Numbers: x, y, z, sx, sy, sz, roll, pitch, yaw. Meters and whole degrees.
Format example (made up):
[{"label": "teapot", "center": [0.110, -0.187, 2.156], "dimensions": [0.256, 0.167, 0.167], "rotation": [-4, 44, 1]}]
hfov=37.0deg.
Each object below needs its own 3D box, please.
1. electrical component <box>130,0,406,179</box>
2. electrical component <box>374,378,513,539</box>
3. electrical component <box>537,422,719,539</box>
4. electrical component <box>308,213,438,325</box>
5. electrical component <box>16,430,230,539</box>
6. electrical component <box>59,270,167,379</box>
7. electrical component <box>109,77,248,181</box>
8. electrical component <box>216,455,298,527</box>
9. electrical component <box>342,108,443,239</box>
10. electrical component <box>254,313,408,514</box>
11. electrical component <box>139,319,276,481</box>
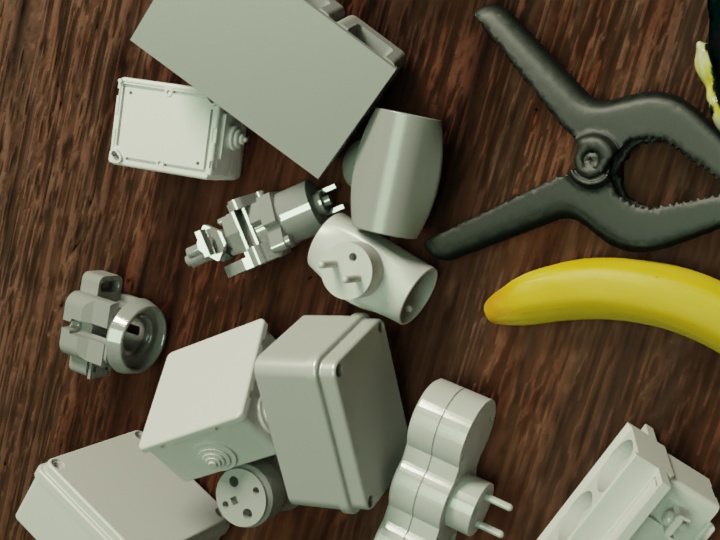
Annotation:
[{"label": "electrical component", "center": [-0.056, -0.144, 0.700], "dimensions": [0.150, 0.061, 0.089], "rotation": [36, 112, -2]}, {"label": "electrical component", "center": [0.062, 0.146, 0.692], "dimensions": [0.074, 0.052, 0.138], "rotation": [21, 102, 24]}, {"label": "electrical component", "center": [0.152, 0.162, 0.641], "dimensions": [0.063, 0.078, 0.121], "rotation": [32, 107, -2]}, {"label": "electrical component", "center": [0.000, 0.000, 0.699], "dimensions": [0.077, 0.079, 0.044], "rotation": [32, 106, 22]}, {"label": "electrical component", "center": [-0.169, 0.179, 0.777], "dimensions": [0.109, 0.109, 0.056], "rotation": [39, 111, 19]}, {"label": "electrical component", "center": [-0.183, 0.045, 0.805], "dimensions": [0.057, 0.058, 0.078], "rotation": [15, 99, 28]}, {"label": "electrical component", "center": [-0.120, -0.099, 0.767], "dimensions": [0.096, 0.061, 0.061], "rotation": [11, 97, 18]}, {"label": "electrical component", "center": [-0.069, 0.153, 0.755], "dimensions": [0.045, 0.055, 0.045], "rotation": [2, 93, 26]}, {"label": "electrical component", "center": [0.014, -0.066, 0.703], "dimensions": [0.079, 0.043, 0.077], "rotation": [24, 105, 56]}, {"label": "electrical component", "center": [-0.014, 0.091, 0.697], "dimensions": [0.057, 0.078, 0.113], "rotation": [-1, 113, 29]}, {"label": "electrical component", "center": [-0.095, 0.092, 0.745], "dimensions": [0.100, 0.099, 0.048], "rotation": [-21, 127, 26]}]
